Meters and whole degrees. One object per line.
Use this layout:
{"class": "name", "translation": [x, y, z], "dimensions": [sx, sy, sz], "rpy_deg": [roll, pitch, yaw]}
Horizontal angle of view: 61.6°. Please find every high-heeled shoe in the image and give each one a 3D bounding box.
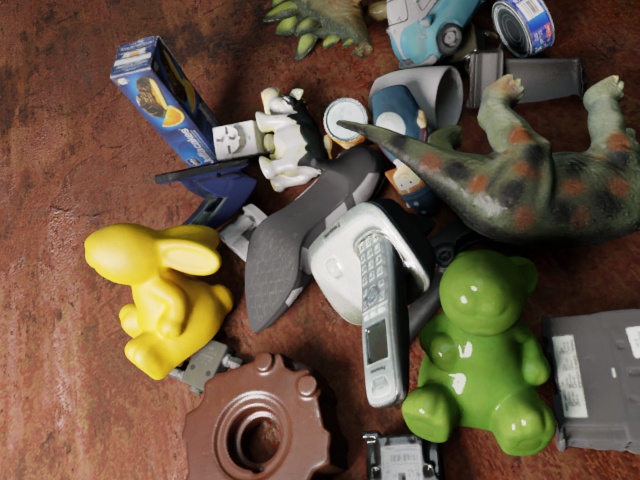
{"class": "high-heeled shoe", "translation": [-0.001, -0.002, 0.659], "dimensions": [0.086, 0.145, 0.248], "rpy_deg": [34, 107, 33]}

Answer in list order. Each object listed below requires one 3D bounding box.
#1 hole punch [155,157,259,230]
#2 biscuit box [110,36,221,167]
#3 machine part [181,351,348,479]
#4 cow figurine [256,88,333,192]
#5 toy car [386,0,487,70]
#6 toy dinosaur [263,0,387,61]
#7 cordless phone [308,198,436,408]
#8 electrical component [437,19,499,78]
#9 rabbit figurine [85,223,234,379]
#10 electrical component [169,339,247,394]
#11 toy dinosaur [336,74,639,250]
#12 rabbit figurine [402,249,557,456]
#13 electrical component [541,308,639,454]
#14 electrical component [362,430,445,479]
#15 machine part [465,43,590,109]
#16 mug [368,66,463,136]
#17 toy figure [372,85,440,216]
{"class": "hole punch", "translation": [-0.144, -0.059, 0.709], "dimensions": [0.116, 0.092, 0.142], "rpy_deg": [-20, 9, -22]}
{"class": "biscuit box", "translation": [-0.199, -0.180, 0.743], "dimensions": [0.063, 0.202, 0.059], "rpy_deg": [-9, 60, 17]}
{"class": "machine part", "translation": [-0.060, 0.205, 0.550], "dimensions": [0.179, 0.056, 0.179], "rpy_deg": [-11, 59, 18]}
{"class": "cow figurine", "translation": [-0.036, -0.152, 0.741], "dimensions": [0.098, 0.068, 0.167], "rpy_deg": [-13, 60, 9]}
{"class": "toy car", "translation": [0.144, -0.307, 0.700], "dimensions": [0.161, 0.103, 0.109], "rpy_deg": [-56, 26, 1]}
{"class": "toy dinosaur", "translation": [-0.005, -0.413, 0.863], "dimensions": [0.199, 0.105, 0.472], "rpy_deg": [-25, 50, 11]}
{"class": "cordless phone", "translation": [0.046, 0.068, 0.501], "dimensions": [0.146, 0.089, 0.184], "rpy_deg": [-41, 40, 52]}
{"class": "electrical component", "translation": [0.198, -0.243, 0.714], "dimensions": [0.078, 0.045, 0.102], "rpy_deg": [-33, 45, 38]}
{"class": "rabbit figurine", "translation": [-0.183, 0.048, 0.610], "dimensions": [0.162, 0.173, 0.122], "rpy_deg": [-31, 27, 4]}
{"class": "electrical component", "translation": [-0.133, 0.150, 0.633], "dimensions": [0.094, 0.021, 0.063], "rpy_deg": [12, 67, 27]}
{"class": "toy dinosaur", "translation": [0.218, -0.053, 0.511], "dimensions": [0.405, 0.131, 0.192], "rpy_deg": [-4, 53, 9]}
{"class": "rabbit figurine", "translation": [0.146, 0.074, 0.455], "dimensions": [0.121, 0.170, 0.159], "rpy_deg": [9, 41, 22]}
{"class": "electrical component", "translation": [0.266, 0.121, 0.460], "dimensions": [0.134, 0.058, 0.115], "rpy_deg": [-6, 61, 20]}
{"class": "electrical component", "translation": [0.078, 0.233, 0.480], "dimensions": [0.075, 0.047, 0.119], "rpy_deg": [-7, 57, 19]}
{"class": "machine part", "translation": [0.250, -0.196, 0.650], "dimensions": [0.139, 0.039, 0.084], "rpy_deg": [5, 104, 16]}
{"class": "mug", "translation": [0.115, -0.167, 0.688], "dimensions": [0.107, 0.080, 0.109], "rpy_deg": [15, 87, 38]}
{"class": "toy figure", "translation": [0.101, -0.101, 0.628], "dimensions": [0.058, 0.064, 0.154], "rpy_deg": [-14, 86, -23]}
